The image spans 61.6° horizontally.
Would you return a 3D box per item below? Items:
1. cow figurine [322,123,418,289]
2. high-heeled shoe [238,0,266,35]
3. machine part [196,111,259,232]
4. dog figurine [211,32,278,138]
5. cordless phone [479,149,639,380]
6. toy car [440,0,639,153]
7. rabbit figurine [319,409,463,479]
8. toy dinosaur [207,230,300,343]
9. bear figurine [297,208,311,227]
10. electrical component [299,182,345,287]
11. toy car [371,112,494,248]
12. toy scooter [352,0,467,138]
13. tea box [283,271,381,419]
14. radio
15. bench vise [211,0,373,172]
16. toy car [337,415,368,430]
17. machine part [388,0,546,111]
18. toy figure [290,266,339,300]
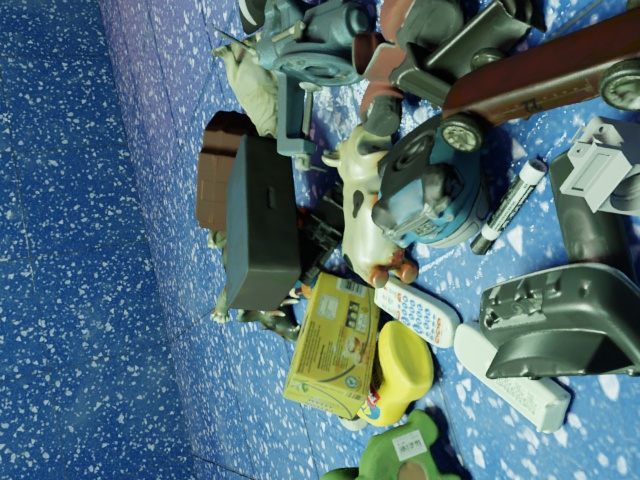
[{"bbox_3d":[0.063,-0.049,0.671,0.127,0.085,0.194,25,122,52],"label":"cow figurine"},{"bbox_3d":[-0.046,-0.353,0.775,0.248,0.086,0.145,-49,54,51],"label":"high-heeled shoe"},{"bbox_3d":[-0.172,-0.131,1.023,0.201,0.087,0.200,-89,8,-61],"label":"machine part"},{"bbox_3d":[-0.092,-0.249,0.912,0.172,0.121,0.190,-71,-36,-62],"label":"dog figurine"},{"bbox_3d":[0.194,0.024,0.453,0.146,0.089,0.184,146,122,-63],"label":"cordless phone"},{"bbox_3d":[0.176,-0.120,0.401,0.202,0.053,0.089,-5,50,54],"label":"toy car"},{"bbox_3d":[0.089,0.314,0.692,0.121,0.159,0.170,59,163,19],"label":"rabbit figurine"},{"bbox_3d":[-0.155,0.031,1.108,0.192,0.131,0.405,-47,52,44],"label":"toy dinosaur"},{"bbox_3d":[-0.090,-0.033,0.939,0.120,0.131,0.196,-53,44,5],"label":"bear figurine"},{"bbox_3d":[-0.002,-0.002,0.771,0.058,0.115,0.134,36,144,3],"label":"electrical component"},{"bbox_3d":[0.119,-0.048,0.521,0.109,0.103,0.162,-35,25,37],"label":"toy car"},{"bbox_3d":[0.083,-0.215,0.579,0.183,0.075,0.135,119,152,-44],"label":"toy scooter"},{"bbox_3d":[0.021,0.135,0.712,0.068,0.098,0.170,111,178,-47],"label":"tea box"},{"bbox_3d":[-0.084,-0.022,0.744,0.131,0.073,0.230,121,151,-50],"label":"radio"},{"bbox_3d":[-0.030,-0.213,0.721,0.224,0.129,0.240,5,90,37],"label":"bench vise"},{"bbox_3d":[0.039,0.191,0.831,0.073,0.056,0.201,-174,77,-70],"label":"toy car"},{"bbox_3d":[0.133,-0.173,0.494,0.139,0.084,0.039,-32,42,45],"label":"machine part"},{"bbox_3d":[-0.007,0.071,0.873,0.154,0.058,0.064,0,66,64],"label":"toy figure"}]
